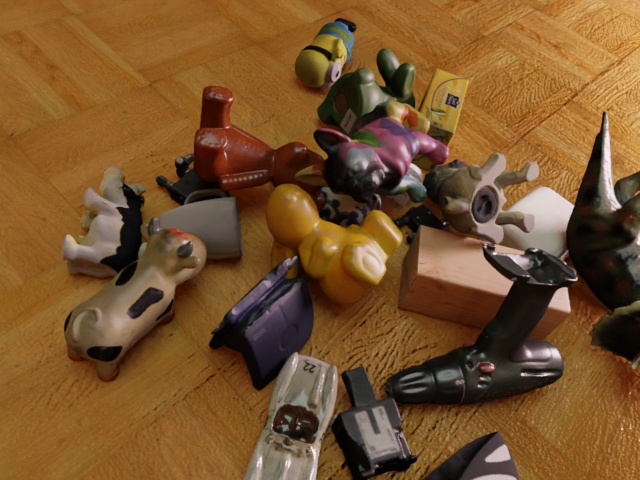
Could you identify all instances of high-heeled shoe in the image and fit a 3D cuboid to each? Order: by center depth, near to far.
[{"bbox_3d":[0.102,0.255,0.566,0.249,0.086,0.145,19,63,-16],"label":"high-heeled shoe"}]

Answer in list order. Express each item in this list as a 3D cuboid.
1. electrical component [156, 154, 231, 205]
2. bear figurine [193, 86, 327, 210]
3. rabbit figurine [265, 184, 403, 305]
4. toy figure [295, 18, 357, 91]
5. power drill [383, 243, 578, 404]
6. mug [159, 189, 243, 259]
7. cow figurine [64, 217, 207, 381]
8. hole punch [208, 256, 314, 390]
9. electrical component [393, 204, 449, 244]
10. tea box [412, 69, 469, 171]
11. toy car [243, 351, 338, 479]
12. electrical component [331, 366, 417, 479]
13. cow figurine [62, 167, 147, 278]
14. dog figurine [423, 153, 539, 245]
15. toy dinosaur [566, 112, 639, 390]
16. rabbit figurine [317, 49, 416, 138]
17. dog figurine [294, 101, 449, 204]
[{"bbox_3d":[-0.183,-0.086,0.802,0.102,0.045,0.078,37,52,16],"label":"electrical component"},{"bbox_3d":[-0.076,-0.118,0.754,0.196,0.131,0.120,10,58,-8],"label":"bear figurine"},{"bbox_3d":[-0.001,-0.002,0.707,0.173,0.162,0.122,39,53,-10],"label":"rabbit figurine"},{"bbox_3d":[0.013,-0.361,1.042,0.089,0.082,0.180,11,55,13],"label":"toy figure"},{"bbox_3d":[0.203,0.111,0.640,0.232,0.207,0.086,3,21,-18],"label":"power drill"},{"bbox_3d":[-0.164,-0.023,0.735,0.107,0.080,0.109,-8,64,-8],"label":"mug"},{"bbox_3d":[-0.211,0.058,0.631,0.085,0.127,0.195,35,56,11],"label":"cow figurine"},{"bbox_3d":[-0.061,0.103,0.643,0.092,0.115,0.142,43,55,10],"label":"hole punch"},{"bbox_3d":[0.164,-0.027,0.849,0.094,0.021,0.063,-23,60,-27],"label":"electrical component"},{"bbox_3d":[0.205,-0.215,0.959,0.068,0.098,0.170,22,49,4],"label":"tea box"},{"bbox_3d":[-0.032,0.220,0.589,0.074,0.056,0.202,18,50,1],"label":"toy car"},{"bbox_3d":[0.053,0.212,0.620,0.075,0.047,0.119,-12,56,-22],"label":"electrical component"},{"bbox_3d":[-0.271,-0.026,0.720,0.098,0.068,0.167,14,54,-9],"label":"cow figurine"},{"bbox_3d":[0.198,-0.068,0.799,0.172,0.121,0.191,5,7,-35],"label":"dog figurine"},{"bbox_3d":[0.429,0.019,0.760,0.192,0.131,0.405,-26,61,11],"label":"toy dinosaur"},{"bbox_3d":[0.102,-0.251,0.946,0.170,0.159,0.121,-11,45,-39],"label":"rabbit figurine"},{"bbox_3d":[0.061,-0.126,0.752,0.219,0.108,0.192,-1,48,-35],"label":"dog figurine"}]
